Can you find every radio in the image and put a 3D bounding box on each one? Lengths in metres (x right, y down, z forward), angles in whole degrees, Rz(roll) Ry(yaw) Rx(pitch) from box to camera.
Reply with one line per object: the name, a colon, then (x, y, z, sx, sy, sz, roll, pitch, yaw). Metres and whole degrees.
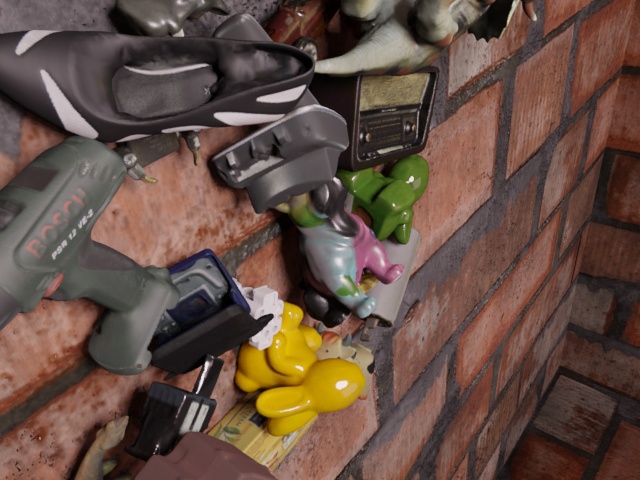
radio: (0.079, -0.174, 0.737, 0.229, 0.073, 0.131, -22, 124, -50)

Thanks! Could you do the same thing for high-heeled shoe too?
high-heeled shoe: (-0.127, -0.133, 0.423, 0.248, 0.145, 0.086, -1, 84, -42)

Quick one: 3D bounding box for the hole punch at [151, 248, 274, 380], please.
hole punch: (-0.135, 0.082, 0.589, 0.142, 0.092, 0.115, -32, 157, -8)

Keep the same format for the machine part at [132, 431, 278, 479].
machine part: (-0.138, 0.304, 0.537, 0.201, 0.087, 0.201, -55, 153, -16)

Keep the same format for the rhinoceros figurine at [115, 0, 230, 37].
rhinoceros figurine: (-0.102, -0.252, 0.473, 0.190, 0.073, 0.112, -52, 177, -20)

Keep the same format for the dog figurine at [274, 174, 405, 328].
dog figurine: (-0.001, -0.002, 0.715, 0.108, 0.191, 0.219, -40, 94, -32)

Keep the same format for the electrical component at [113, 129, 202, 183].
electrical component: (-0.159, -0.100, 0.513, 0.102, 0.045, 0.078, -33, 133, -41)

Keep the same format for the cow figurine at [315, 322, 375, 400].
cow figurine: (0.032, 0.206, 0.893, 0.194, 0.086, 0.127, 17, 91, -59)

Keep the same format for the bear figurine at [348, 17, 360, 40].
bear figurine: (0.101, -0.349, 0.672, 0.120, 0.132, 0.195, -51, 144, -73)

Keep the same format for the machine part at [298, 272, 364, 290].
machine part: (0.021, 0.050, 0.841, 0.138, 0.039, 0.084, 18, 87, -53)

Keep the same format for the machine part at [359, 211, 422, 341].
machine part: (0.114, 0.058, 0.916, 0.079, 0.079, 0.243, 45, 60, -53)

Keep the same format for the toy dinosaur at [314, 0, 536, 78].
toy dinosaur: (0.128, -0.259, 0.612, 0.405, 0.131, 0.192, -36, 157, -10)

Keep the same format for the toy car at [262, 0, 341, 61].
toy car: (-0.011, -0.261, 0.593, 0.202, 0.089, 0.053, -56, 148, -16)

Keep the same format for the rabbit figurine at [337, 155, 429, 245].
rabbit figurine: (0.117, -0.063, 0.840, 0.170, 0.121, 0.158, -36, 140, -35)

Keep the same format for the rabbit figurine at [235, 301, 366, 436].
rabbit figurine: (-0.027, 0.177, 0.723, 0.162, 0.173, 0.121, -50, 145, -33)

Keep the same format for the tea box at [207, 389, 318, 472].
tea box: (-0.085, 0.277, 0.784, 0.169, 0.068, 0.098, -39, 135, -35)

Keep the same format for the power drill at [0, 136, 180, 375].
power drill: (-0.215, 0.046, 0.448, 0.232, 0.086, 0.207, -69, 151, -24)

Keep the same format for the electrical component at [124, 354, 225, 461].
electrical component: (-0.150, 0.178, 0.577, 0.074, 0.048, 0.119, 48, 57, -62)

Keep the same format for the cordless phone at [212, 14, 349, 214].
cordless phone: (-0.070, -0.130, 0.567, 0.184, 0.147, 0.089, 49, 34, -31)

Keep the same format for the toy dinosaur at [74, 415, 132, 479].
toy dinosaur: (-0.256, 0.405, 0.582, 0.198, 0.105, 0.471, 8, 99, -55)
